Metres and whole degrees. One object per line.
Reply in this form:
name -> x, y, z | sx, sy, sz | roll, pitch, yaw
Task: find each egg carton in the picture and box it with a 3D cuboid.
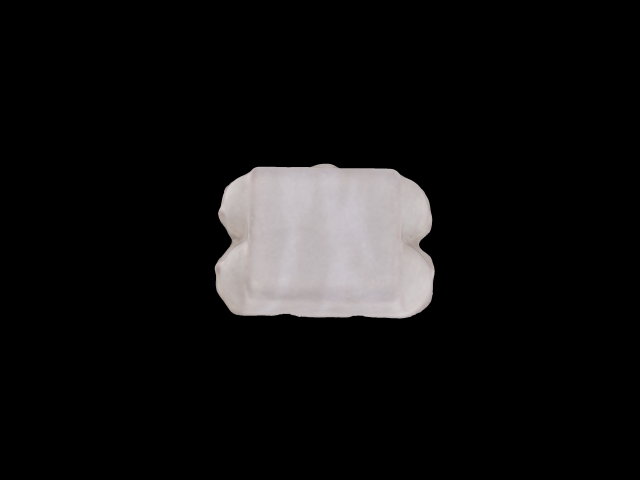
egg carton -> 0.004, 0.001, 0.400 | 0.150, 0.069, 0.107 | 0, 77, 0
